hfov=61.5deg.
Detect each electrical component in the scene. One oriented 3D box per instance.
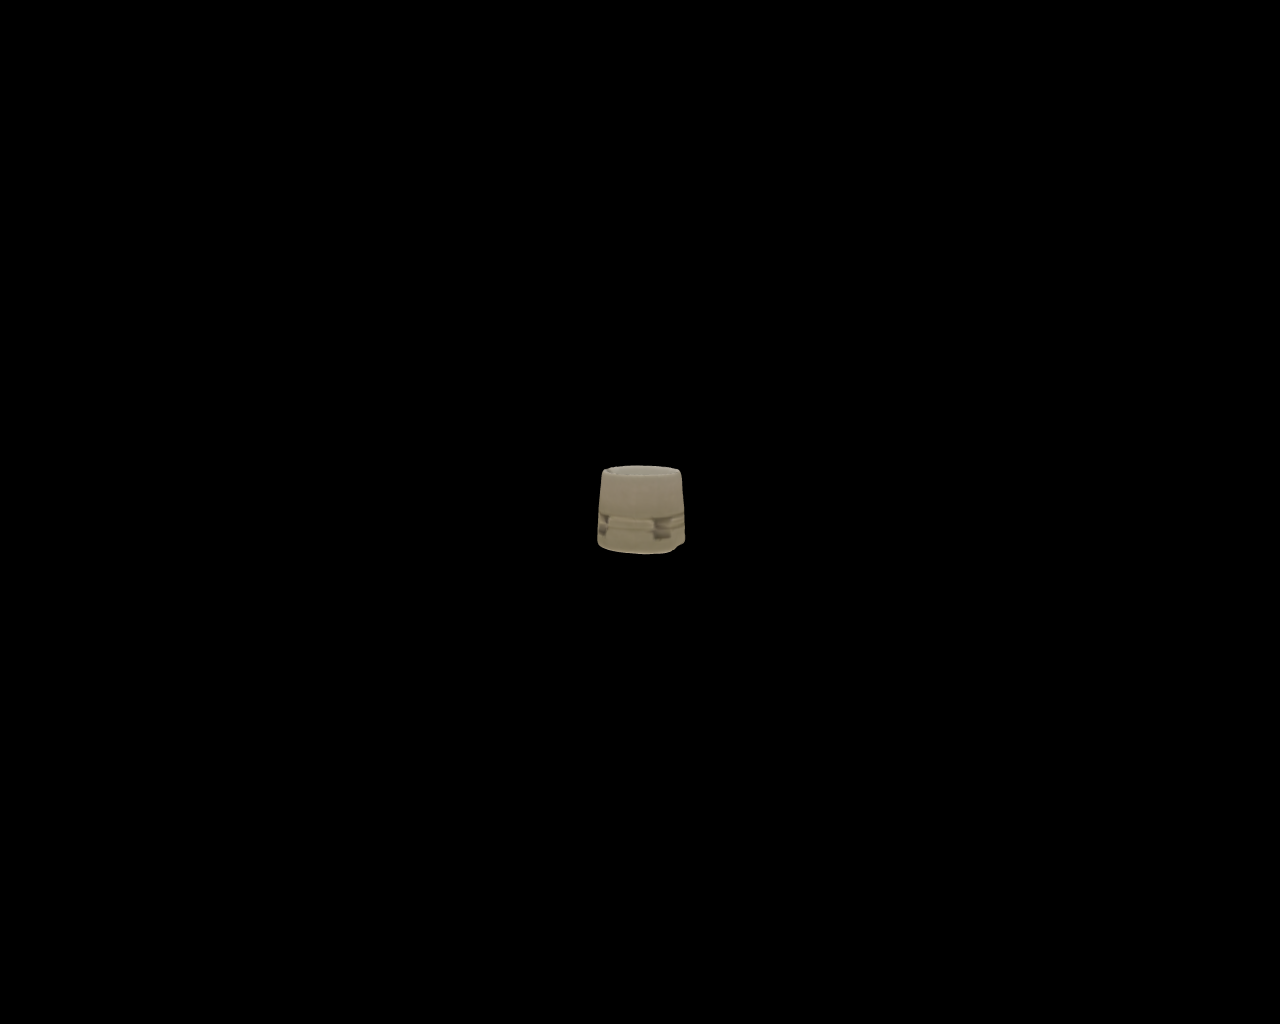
[{"bbox_3d":[0.001,-0.003,0.650,0.055,0.047,0.055,0,9,0],"label":"electrical component"}]
